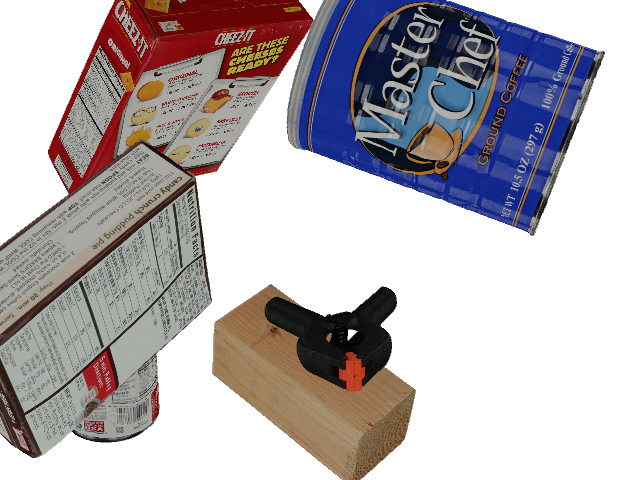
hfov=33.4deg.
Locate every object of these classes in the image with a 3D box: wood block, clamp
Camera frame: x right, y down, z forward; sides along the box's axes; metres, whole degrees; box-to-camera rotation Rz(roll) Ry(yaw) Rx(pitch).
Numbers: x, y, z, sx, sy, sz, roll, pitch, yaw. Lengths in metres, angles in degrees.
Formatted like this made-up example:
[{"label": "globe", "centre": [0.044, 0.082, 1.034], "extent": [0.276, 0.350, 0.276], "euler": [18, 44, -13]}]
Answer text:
[{"label": "wood block", "centre": [-0.011, 0.150, 1.130], "extent": [0.206, 0.090, 0.090], "euler": [35, 50, 27]}, {"label": "clamp", "centre": [0.007, 0.080, 0.913], "extent": [0.120, 0.039, 0.171], "euler": [-8, 15, 5]}]

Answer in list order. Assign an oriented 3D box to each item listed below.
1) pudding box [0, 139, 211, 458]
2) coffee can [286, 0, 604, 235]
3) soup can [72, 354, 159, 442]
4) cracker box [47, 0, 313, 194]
[{"label": "pudding box", "centre": [-0.098, 0.025, 0.446], "extent": [0.039, 0.090, 0.113], "euler": [31, 58, 23]}, {"label": "coffee can", "centre": [0.066, -0.075, 0.570], "extent": [0.140, 0.103, 0.102], "euler": [21, 4, 10]}, {"label": "soup can", "centre": [-0.143, 0.077, 0.722], "extent": [0.068, 0.102, 0.068], "euler": [2, 29, -1]}, {"label": "cracker box", "centre": [-0.127, -0.133, 0.927], "extent": [0.163, 0.072, 0.214], "euler": [-17, -24, -41]}]
